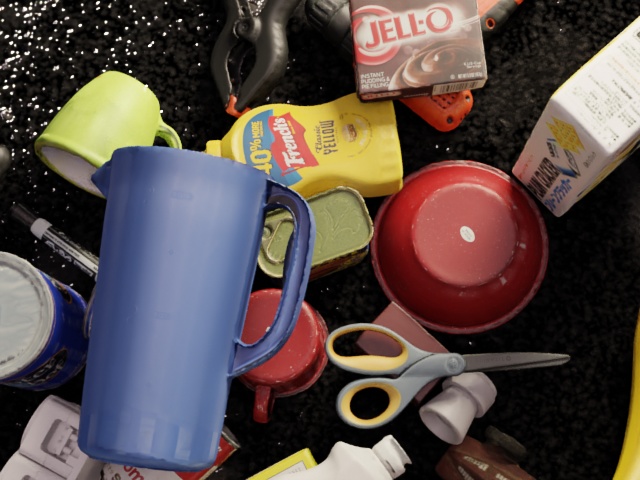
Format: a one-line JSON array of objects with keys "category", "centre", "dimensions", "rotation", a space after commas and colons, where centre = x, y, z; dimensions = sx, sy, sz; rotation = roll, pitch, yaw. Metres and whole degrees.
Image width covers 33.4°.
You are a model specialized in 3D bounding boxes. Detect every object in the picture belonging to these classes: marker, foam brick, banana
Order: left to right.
[{"category": "marker", "centre": [-0.235, 0.004, 0.976], "dimensions": [0.121, 0.020, 0.020], "rotation": [35, 82, 9]}, {"category": "foam brick", "centre": [0.073, 0.099, 0.925], "dimensions": [0.078, 0.053, 0.051], "rotation": [42, 84, 10]}, {"category": "banana", "centre": [0.273, 0.151, 0.900], "dimensions": [0.037, 0.069, 0.197], "rotation": [4, 65, 32]}]

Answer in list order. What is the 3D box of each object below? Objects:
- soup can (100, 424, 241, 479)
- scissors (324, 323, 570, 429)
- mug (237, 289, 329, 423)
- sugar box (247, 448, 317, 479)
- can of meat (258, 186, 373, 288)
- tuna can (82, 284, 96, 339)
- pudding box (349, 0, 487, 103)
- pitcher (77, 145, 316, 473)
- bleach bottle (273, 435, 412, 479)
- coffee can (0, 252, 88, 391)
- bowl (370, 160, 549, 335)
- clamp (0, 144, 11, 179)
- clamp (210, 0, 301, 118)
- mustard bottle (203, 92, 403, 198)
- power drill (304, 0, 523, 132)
[{"category": "soup can", "centre": [-0.128, 0.186, 0.910], "dimensions": [0.102, 0.068, 0.068], "rotation": [-42, 80, -5]}, {"category": "scissors", "centre": [0.099, 0.121, 0.884], "dimensions": [0.202, 0.016, 0.096], "rotation": [12, 82, 5]}, {"category": "mug", "centre": [-0.041, 0.098, 0.916], "dimensions": [0.093, 0.081, 0.117], "rotation": [12, 80, 5]}, {"category": "sugar box", "centre": [-0.067, 0.258, 0.904], "dimensions": [0.176, 0.048, 0.093], "rotation": [-28, 79, 1]}, {"category": "can of meat", "centre": [-0.006, 0.001, 0.932], "dimensions": [0.102, 0.084, 0.057], "rotation": [-20, 78, -2]}, {"category": "tuna can", "centre": [-0.172, 0.052, 0.929], "dimensions": [0.034, 0.086, 0.086], "rotation": [21, 80, 5]}, {"category": "pudding box", "centre": [0.084, -0.172, 0.932], "dimensions": [0.113, 0.039, 0.090], "rotation": [-6, 81, 1]}, {"category": "pitcher", "centre": [-0.107, 0.055, 0.837], "dimensions": [0.144, 0.149, 0.243], "rotation": [14, 80, -36]}, {"category": "bleach bottle", "centre": [-0.040, 0.235, 0.851], "dimensions": [0.250, 0.068, 0.102], "rotation": [-36, 81, -5]}, {"category": "coffee can", "centre": [-0.257, 0.072, 0.901], "dimensions": [0.103, 0.140, 0.103], "rotation": [-1, 79, 2]}, {"category": "bowl", "centre": [0.125, 0.001, 0.942], "dimensions": [0.162, 0.055, 0.162], "rotation": [0, 79, 2]}, {"category": "clamp", "centre": [-0.380, 0.006, 0.974], "dimensions": [0.164, 0.036, 0.210], "rotation": [7, 79, 5]}, {"category": "clamp", "centre": [-0.068, -0.199, 0.993], "dimensions": [0.120, 0.039, 0.171], "rotation": [18, 87, 37]}, {"category": "mustard bottle", "centre": [-0.025, -0.078, 0.962], "dimensions": [0.191, 0.058, 0.096], "rotation": [-7, 70, 2]}, {"category": "power drill", "centre": [0.104, -0.218, 0.988], "dimensions": [0.184, 0.057, 0.187], "rotation": [40, 86, 7]}]
